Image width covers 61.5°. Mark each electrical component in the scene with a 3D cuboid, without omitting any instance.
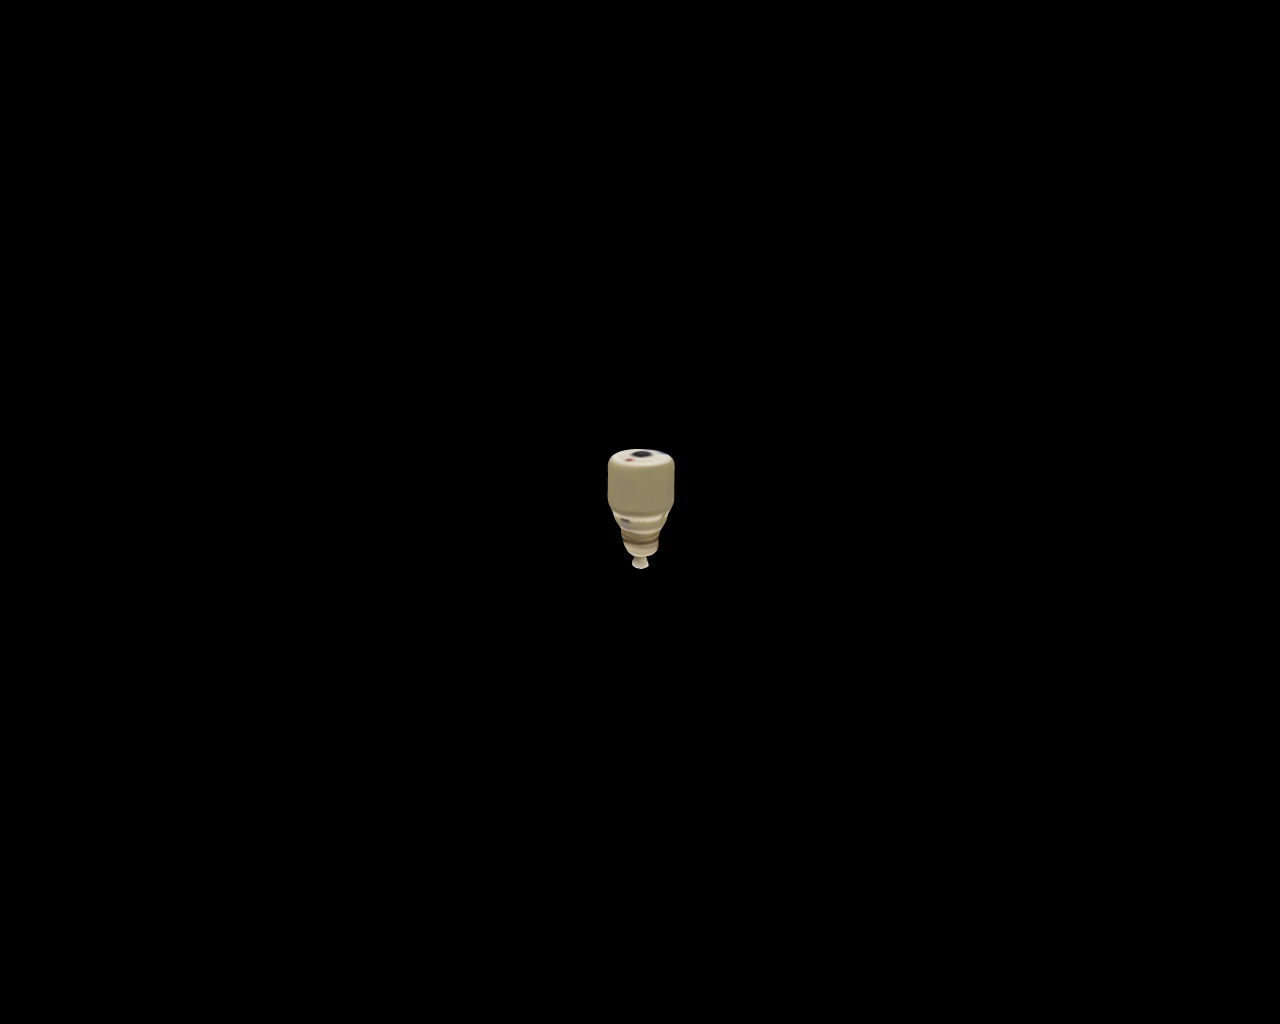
[{"bbox_3d":[0.001,-0.003,0.650,0.040,0.078,0.040,0,19,0],"label":"electrical component"}]
